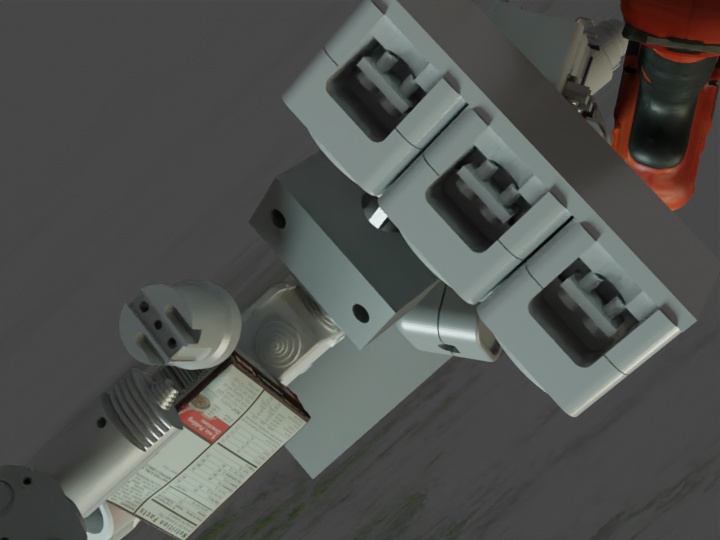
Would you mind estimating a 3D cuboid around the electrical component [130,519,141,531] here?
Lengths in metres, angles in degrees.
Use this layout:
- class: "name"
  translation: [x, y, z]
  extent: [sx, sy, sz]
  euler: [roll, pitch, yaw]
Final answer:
- class: "electrical component"
  translation: [-0.178, 0.167, 0.790]
  extent: [0.048, 0.048, 0.062]
  euler: [-41, 180, 1]

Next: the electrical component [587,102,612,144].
- class: "electrical component"
  translation: [0.139, -0.082, 0.769]
  extent: [0.064, 0.099, 0.099]
  euler: [-32, 170, -24]

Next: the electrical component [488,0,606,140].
- class: "electrical component"
  translation: [0.082, -0.088, 0.516]
  extent: [0.121, 0.079, 0.063]
  euler: [-14, 123, -75]

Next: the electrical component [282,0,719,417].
- class: "electrical component"
  translation: [0.052, -0.028, 0.392]
  extent: [0.061, 0.150, 0.089]
  euler: [-45, 172, 25]

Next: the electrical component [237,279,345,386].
- class: "electrical component"
  translation: [-0.060, 0.053, 0.715]
  extent: [0.100, 0.048, 0.100]
  euler: [-42, 174, 12]

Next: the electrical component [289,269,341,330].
- class: "electrical component"
  translation: [0.000, 0.000, 0.681]
  extent: [0.059, 0.053, 0.095]
  euler: [-42, 173, 4]

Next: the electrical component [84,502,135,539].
- class: "electrical component"
  translation: [-0.169, 0.153, 0.713]
  extent: [0.074, 0.052, 0.138]
  euler: [-34, 170, -45]

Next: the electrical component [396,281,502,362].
- class: "electrical component"
  translation: [0.058, 0.001, 0.632]
  extent: [0.053, 0.059, 0.095]
  euler: [48, 54, -58]

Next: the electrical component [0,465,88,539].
- class: "electrical component"
  translation: [-0.168, 0.135, 0.507]
  extent: [0.080, 0.080, 0.051]
  euler: [-37, 167, -32]

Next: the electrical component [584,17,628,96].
- class: "electrical component"
  translation: [0.148, -0.137, 0.695]
  extent: [0.078, 0.040, 0.040]
  euler: [-40, 173, -10]

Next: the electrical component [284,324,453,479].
- class: "electrical component"
  translation: [0.004, 0.054, 0.821]
  extent: [0.186, 0.105, 0.060]
  euler: [-42, 173, 3]

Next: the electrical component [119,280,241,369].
- class: "electrical component"
  translation: [-0.079, 0.024, 0.470]
  extent: [0.040, 0.040, 0.046]
  euler: [-43, 167, 11]

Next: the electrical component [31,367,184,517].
- class: "electrical component"
  translation: [-0.128, 0.087, 0.567]
  extent: [0.081, 0.043, 0.043]
  euler: [-42, 173, 4]
